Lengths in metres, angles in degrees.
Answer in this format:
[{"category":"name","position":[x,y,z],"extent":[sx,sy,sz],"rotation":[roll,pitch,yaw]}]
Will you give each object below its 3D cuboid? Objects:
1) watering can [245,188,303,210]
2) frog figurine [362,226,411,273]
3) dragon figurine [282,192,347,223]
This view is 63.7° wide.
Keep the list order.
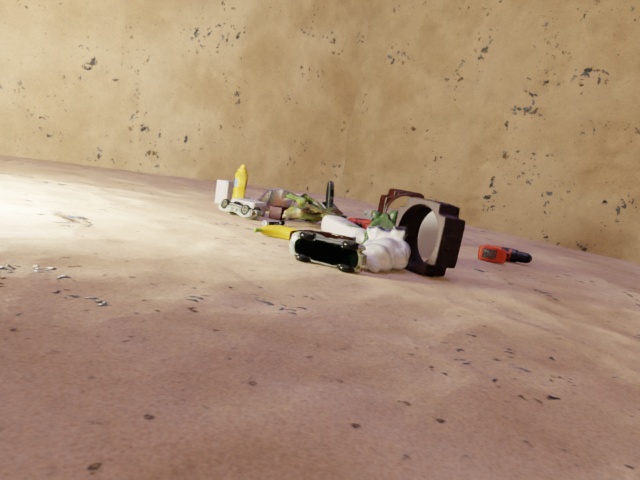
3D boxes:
[{"category":"watering can","position":[-0.243,-0.187,2.412],"extent":[0.348,0.103,0.226],"rotation":[-4,8,-5]},{"category":"frog figurine","position":[0.165,0.043,1.352],"extent":[0.137,0.120,0.163],"rotation":[18,43,4]},{"category":"dragon figurine","position":[0.006,-0.104,2.071],"extent":[0.410,0.121,0.245],"rotation":[1,15,-39]}]
